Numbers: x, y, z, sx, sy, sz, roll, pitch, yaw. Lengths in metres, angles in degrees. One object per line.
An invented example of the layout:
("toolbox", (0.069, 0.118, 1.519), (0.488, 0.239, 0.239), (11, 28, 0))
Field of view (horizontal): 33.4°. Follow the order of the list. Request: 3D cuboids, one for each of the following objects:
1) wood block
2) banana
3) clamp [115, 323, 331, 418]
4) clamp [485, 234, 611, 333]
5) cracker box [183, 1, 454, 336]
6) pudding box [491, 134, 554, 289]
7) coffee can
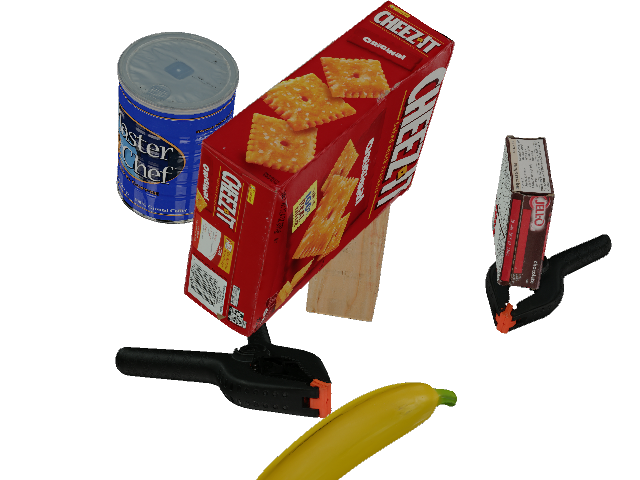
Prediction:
("wood block", (0.039, -0.013, 1.370), (0.090, 0.206, 0.090), (9, 25, 4))
("banana", (0.007, 0.150, 0.715), (0.197, 0.069, 0.037), (-34, 43, -4))
("clamp", (-0.058, 0.109, 0.957), (0.210, 0.036, 0.164), (12, 21, 40))
("clamp", (0.214, 0.024, 1.113), (0.120, 0.039, 0.171), (26, 49, 28))
("cracker box", (0.000, -0.051, 0.774), (0.072, 0.164, 0.213), (35, 52, 17))
("pudding box", (0.171, -0.026, 0.903), (0.039, 0.090, 0.113), (5, 31, 2))
("coffee can", (-0.130, -0.099, 0.953), (0.102, 0.103, 0.140), (0, -42, -11))
